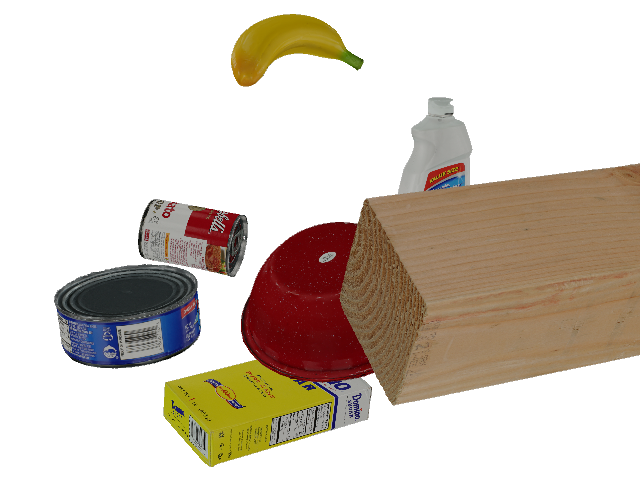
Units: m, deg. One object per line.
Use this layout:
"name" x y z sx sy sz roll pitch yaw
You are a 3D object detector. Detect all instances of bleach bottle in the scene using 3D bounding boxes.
"bleach bottle" 0.133 -0.049 1.310 0.102 0.251 0.068 -4 17 -17

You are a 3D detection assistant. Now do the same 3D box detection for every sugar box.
"sugar box" -0.049 0.151 1.007 0.175 0.048 0.093 -14 31 -32

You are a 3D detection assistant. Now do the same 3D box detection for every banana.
"banana" -0.031 -0.179 0.984 0.070 0.037 0.197 39 32 20

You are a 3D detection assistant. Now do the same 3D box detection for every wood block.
"wood block" 0.128 0.023 0.652 0.205 0.090 0.091 -8 46 -21

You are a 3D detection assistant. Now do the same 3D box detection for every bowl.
"bowl" 0.011 0.034 0.837 0.162 0.055 0.162 -8 37 6

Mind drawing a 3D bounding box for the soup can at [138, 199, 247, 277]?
"soup can" -0.136 -0.003 1.146 0.102 0.068 0.068 11 2 10

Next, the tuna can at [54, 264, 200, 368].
"tuna can" -0.115 0.045 0.646 0.086 0.034 0.086 -3 19 1
